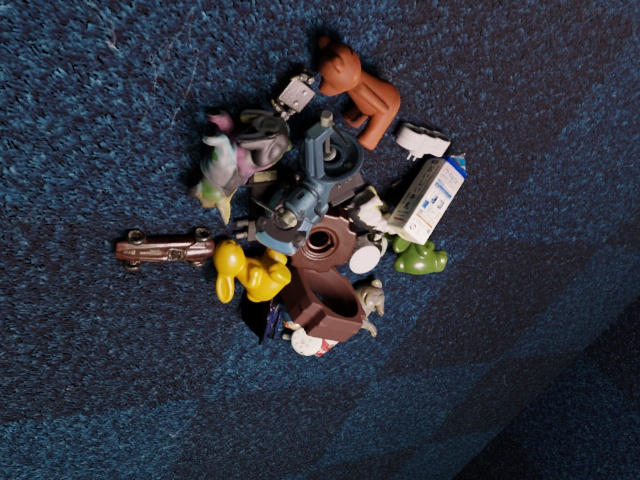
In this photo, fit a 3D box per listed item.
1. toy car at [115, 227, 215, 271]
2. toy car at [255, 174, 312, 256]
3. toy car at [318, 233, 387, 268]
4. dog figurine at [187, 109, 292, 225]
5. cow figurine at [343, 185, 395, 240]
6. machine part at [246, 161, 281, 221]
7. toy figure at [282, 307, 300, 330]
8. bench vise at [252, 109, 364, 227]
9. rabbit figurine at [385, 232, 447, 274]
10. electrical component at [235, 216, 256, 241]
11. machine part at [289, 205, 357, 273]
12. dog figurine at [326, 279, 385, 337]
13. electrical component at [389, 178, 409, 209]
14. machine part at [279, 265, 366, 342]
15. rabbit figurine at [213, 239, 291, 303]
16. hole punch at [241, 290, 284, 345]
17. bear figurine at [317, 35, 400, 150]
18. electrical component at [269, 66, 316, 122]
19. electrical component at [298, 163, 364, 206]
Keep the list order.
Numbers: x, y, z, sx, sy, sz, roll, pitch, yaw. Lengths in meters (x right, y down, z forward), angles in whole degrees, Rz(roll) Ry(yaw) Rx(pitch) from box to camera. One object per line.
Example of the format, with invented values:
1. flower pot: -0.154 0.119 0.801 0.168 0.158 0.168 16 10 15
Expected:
1. toy car: -0.317 0.022 1.113 0.202 0.053 0.089 -2 136 -31
2. toy car: -0.064 -0.052 1.121 0.109 0.103 0.161 24 88 0
3. toy car: 0.077 0.023 1.351 0.202 0.056 0.073 -4 126 -24
4. dog figurine: -0.154 -0.131 1.008 0.192 0.108 0.219 0 138 -9
5. cow figurine: 0.126 -0.051 1.296 0.098 0.068 0.167 -32 137 10
6. machine part: -0.122 -0.100 1.119 0.084 0.039 0.138 -17 137 -29
7. toy figure: -0.073 0.204 1.428 0.064 0.058 0.154 12 155 11
8. bench vise: -0.006 -0.135 0.965 0.224 0.129 0.240 -38 160 -17
9. rabbit figurine: 0.246 -0.007 1.408 0.159 0.121 0.170 -5 116 -18
10. electrical component: -0.143 -0.029 1.189 0.094 0.021 0.063 -9 135 -24
11. machine part: -0.003 -0.004 1.235 0.179 0.056 0.179 -5 124 -7
12. dog figurine: 0.068 0.177 1.486 0.190 0.121 0.172 12 89 -17
13. electrical component: 0.214 -0.099 1.319 0.075 0.048 0.119 -32 142 0
14. machine part: 0.002 0.145 1.317 0.201 0.202 0.087 20 121 -43
15. rabbit figurine: -0.174 0.062 1.216 0.162 0.122 0.173 -38 126 23
16. hole punch: -0.127 0.175 1.330 0.092 0.116 0.142 -2 120 -38
17. bear figurine: 0.054 -0.272 0.987 0.195 0.120 0.132 17 124 -40
18. electrical component: -0.050 -0.266 0.985 0.102 0.045 0.078 -42 138 13
19. electrical component: 0.029 -0.136 1.158 0.115 0.058 0.134 -29 140 0
